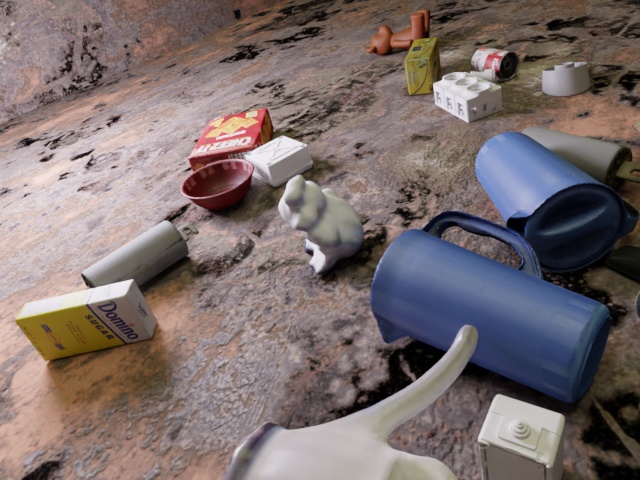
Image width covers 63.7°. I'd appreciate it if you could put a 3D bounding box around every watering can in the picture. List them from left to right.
[{"bbox_3d":[0.027,0.218,0.466,0.224,0.102,0.356,2,46,26],"label":"watering can"}]

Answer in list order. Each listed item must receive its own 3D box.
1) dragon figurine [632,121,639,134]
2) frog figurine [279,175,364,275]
[{"bbox_3d":[0.549,-0.069,0.696,0.244,0.120,0.415,-34,28,-12],"label":"dragon figurine"},{"bbox_3d":[0.002,-0.041,0.814,0.122,0.156,0.141,-7,34,12],"label":"frog figurine"}]
